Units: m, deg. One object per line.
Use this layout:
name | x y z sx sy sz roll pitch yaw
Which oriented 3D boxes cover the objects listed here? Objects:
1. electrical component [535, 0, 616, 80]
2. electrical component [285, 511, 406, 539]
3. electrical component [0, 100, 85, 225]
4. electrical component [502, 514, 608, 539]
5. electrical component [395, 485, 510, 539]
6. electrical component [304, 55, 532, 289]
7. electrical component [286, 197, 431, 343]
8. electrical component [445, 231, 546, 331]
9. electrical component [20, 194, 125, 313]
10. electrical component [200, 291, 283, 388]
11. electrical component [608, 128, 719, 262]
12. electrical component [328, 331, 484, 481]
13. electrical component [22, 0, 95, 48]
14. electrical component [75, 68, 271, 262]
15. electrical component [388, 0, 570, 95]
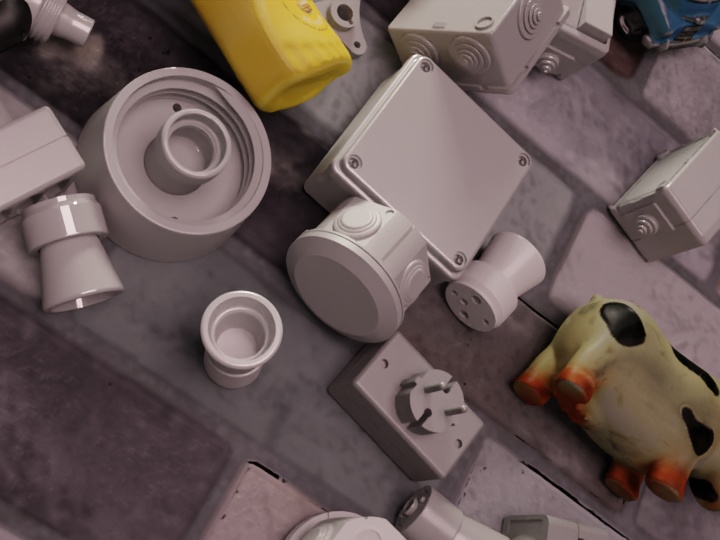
electrical component | 0.147 -0.187 0.780 0.062 0.061 0.096 21 69 -22
electrical component | -0.006 0.178 0.614 0.080 0.051 0.080 7 75 -27
electrical component | -0.199 -0.067 0.574 0.066 0.047 0.076 -34 94 -30
electrical component | 0.114 0.202 0.672 0.056 0.050 0.089 18 70 -23
electrical component | 0.054 0.163 0.657 0.065 0.044 0.044 40 63 -9
electrical component | 0.039 -0.062 0.694 0.109 0.056 0.108 42 62 -13
electrical component | 0.000 0.000 0.646 0.080 0.080 0.051 49 55 -9
electrical component | 0.089 0.008 0.710 0.055 0.045 0.045 -43 99 -29
electrical component | -0.157 -0.009 0.584 0.045 0.045 0.055 -14 84 -30
electrical component | -0.069 0.043 0.605 0.044 0.065 0.044 4 69 -10
electrical component | 0.237 -0.048 0.793 0.096 0.062 0.061 -42 99 -29
electrical component | 0.037 0.081 0.647 0.083 0.076 0.047 48 61 -10
electrical component | -0.182 -0.148 0.606 0.062 0.043 0.043 26 67 -21
electrical component | -0.103 -0.063 0.617 0.108 0.060 0.108 7 74 -26
electrical component | 0.078 -0.166 0.716 0.099 0.100 0.048 -54 137 -27
